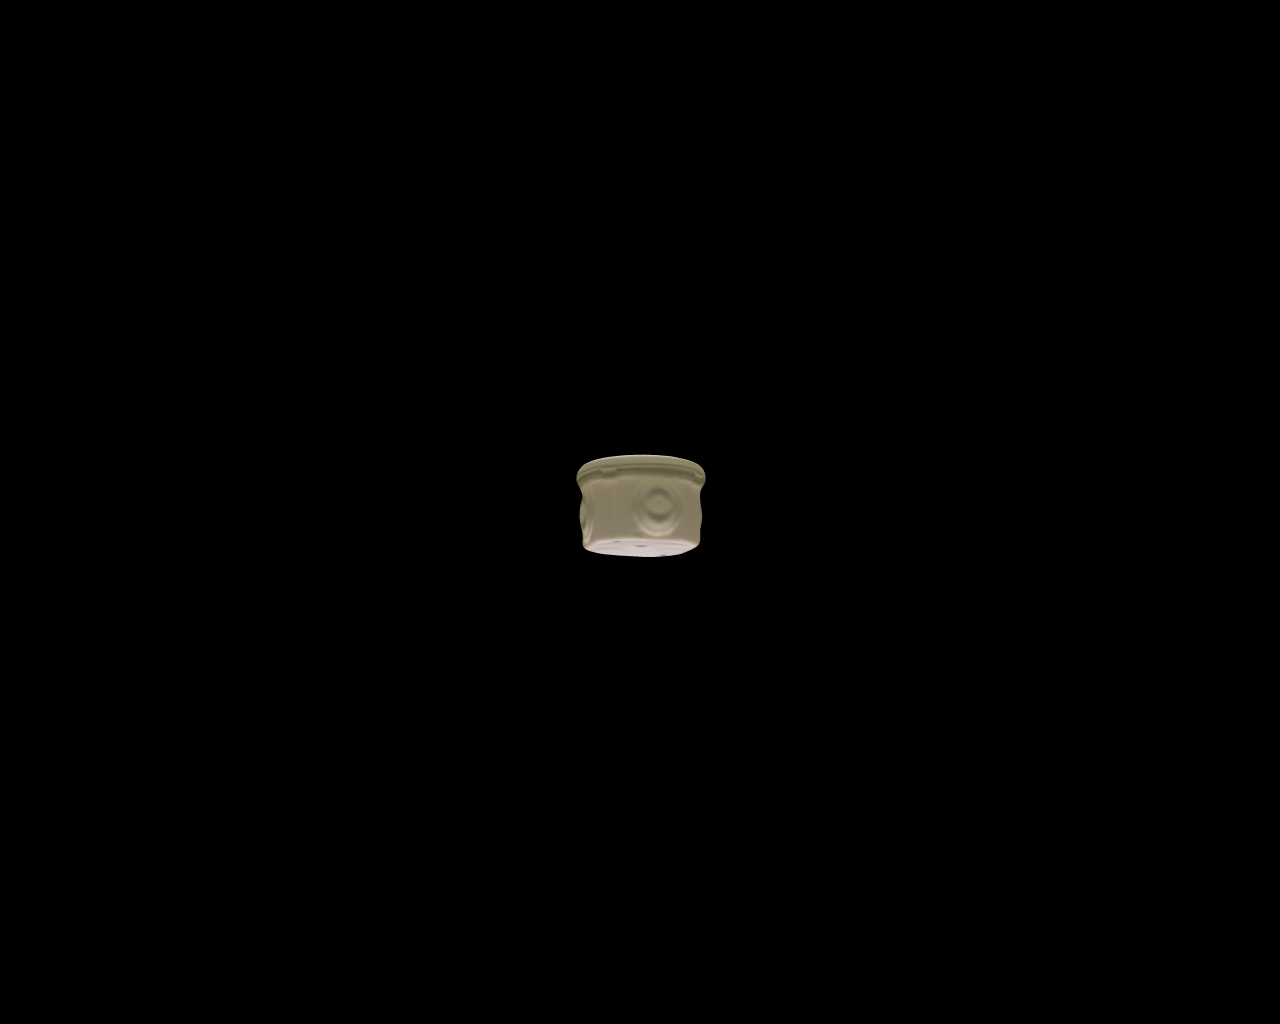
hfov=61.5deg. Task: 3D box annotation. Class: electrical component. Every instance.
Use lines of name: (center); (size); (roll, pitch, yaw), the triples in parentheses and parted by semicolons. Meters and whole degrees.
electrical component: (0.001, -0.003, 0.650); (0.080, 0.051, 0.080); (0, -11, 0)
